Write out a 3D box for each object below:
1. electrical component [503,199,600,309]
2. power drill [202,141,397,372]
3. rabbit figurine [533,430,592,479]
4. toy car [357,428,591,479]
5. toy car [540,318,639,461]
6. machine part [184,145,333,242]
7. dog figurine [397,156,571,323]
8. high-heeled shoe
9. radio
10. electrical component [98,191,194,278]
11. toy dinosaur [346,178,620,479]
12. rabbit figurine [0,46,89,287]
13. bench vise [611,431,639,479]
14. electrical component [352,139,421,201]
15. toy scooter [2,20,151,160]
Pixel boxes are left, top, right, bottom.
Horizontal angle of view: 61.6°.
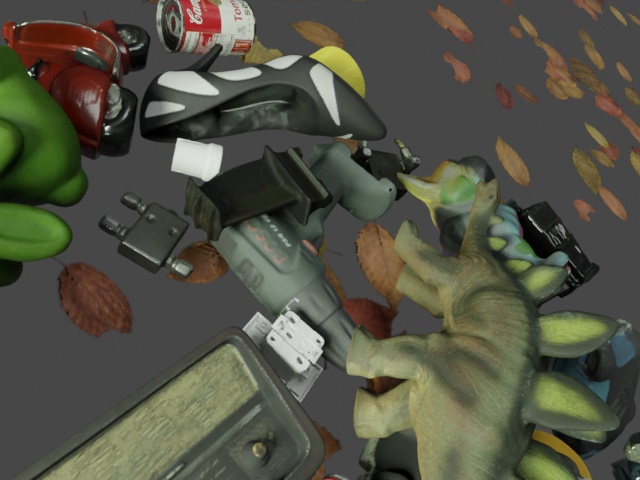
[{"bbox_3d":[0.257,0.018,0.676,0.058,0.115,0.134,-26,77,-43],"label":"electrical component"},{"bbox_3d":[-0.001,-0.002,0.564,0.232,0.086,0.207,41,55,3],"label":"power drill"},{"bbox_3d":[0.224,0.263,0.483,0.162,0.122,0.173,22,49,-23],"label":"rabbit figurine"},{"bbox_3d":[0.128,0.205,0.447,0.202,0.056,0.073,5,36,28],"label":"toy car"},{"bbox_3d":[0.287,0.156,0.601,0.109,0.161,0.103,-17,25,-32],"label":"toy car"},{"bbox_3d":[-0.055,-0.043,0.492,0.139,0.039,0.084,-21,74,-36],"label":"machine part"},{"bbox_3d":[0.165,0.008,0.625,0.219,0.191,0.108,44,14,32],"label":"dog figurine"},{"bbox_3d":[-0.063,-0.125,0.571,0.249,0.086,0.145,25,68,7],"label":"high-heeled shoe"},{"bbox_3d":[-0.110,0.175,0.368,0.131,0.073,0.229,49,48,7],"label":"radio"},{"bbox_3d":[-0.153,-0.004,0.502,0.094,0.021,0.063,33,47,-7],"label":"electrical component"},{"bbox_3d":[0.122,0.117,0.427,0.199,0.104,0.471,6,52,23],"label":"toy dinosaur"},{"bbox_3d":[-0.267,-0.038,0.396,0.159,0.121,0.170,55,30,-17],"label":"rabbit figurine"},{"bbox_3d":[0.372,0.304,0.502,0.240,0.129,0.223,-39,115,-79],"label":"bench vise"},{"bbox_3d":[0.080,-0.094,0.691,0.102,0.045,0.078,10,54,-26],"label":"electrical component"},{"bbox_3d":[-0.243,-0.159,0.521,0.135,0.075,0.184,10,53,-21],"label":"toy scooter"}]
